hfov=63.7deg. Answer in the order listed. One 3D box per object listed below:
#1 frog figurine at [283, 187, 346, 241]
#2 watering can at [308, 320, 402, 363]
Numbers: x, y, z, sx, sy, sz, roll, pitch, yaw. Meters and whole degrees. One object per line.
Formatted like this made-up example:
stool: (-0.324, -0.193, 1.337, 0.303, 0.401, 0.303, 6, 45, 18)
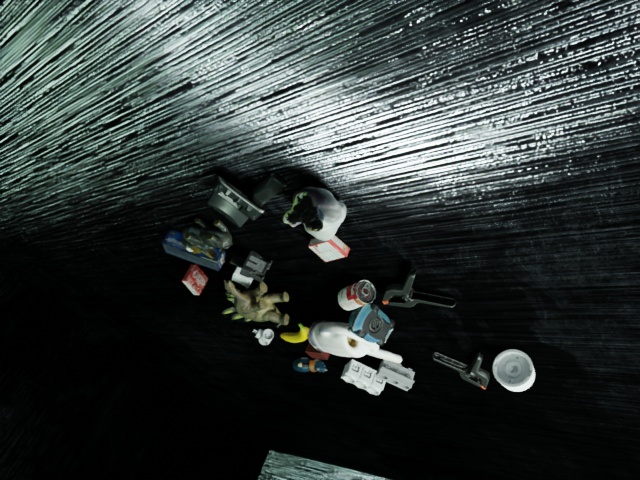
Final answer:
frog figurine: (0.004, -0.062, 1.229, 0.137, 0.123, 0.159, -9, 171, 30)
watering can: (0.106, 0.342, 1.701, 0.224, 0.106, 0.343, -2, 152, 43)
